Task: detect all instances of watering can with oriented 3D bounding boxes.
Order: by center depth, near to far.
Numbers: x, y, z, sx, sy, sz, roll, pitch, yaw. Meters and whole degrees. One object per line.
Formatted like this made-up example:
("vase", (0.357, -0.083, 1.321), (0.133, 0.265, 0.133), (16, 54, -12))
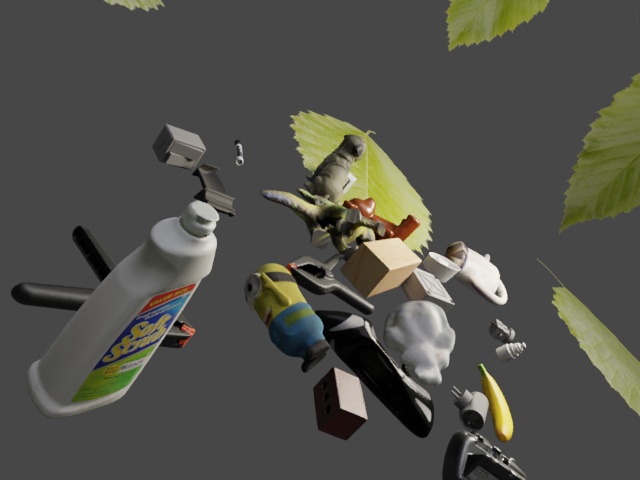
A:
("watering can", (0.500, 0.088, 1.674), (0.223, 0.102, 0.354), (35, 24, -8))

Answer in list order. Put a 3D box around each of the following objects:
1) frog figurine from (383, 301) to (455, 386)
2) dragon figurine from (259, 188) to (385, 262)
("frog figurine", (0.188, 0.196, 0.991), (0.137, 0.120, 0.163), (8, 29, 11))
("dragon figurine", (0.004, -0.063, 1.260), (0.407, 0.122, 0.246), (29, 7, -28))
